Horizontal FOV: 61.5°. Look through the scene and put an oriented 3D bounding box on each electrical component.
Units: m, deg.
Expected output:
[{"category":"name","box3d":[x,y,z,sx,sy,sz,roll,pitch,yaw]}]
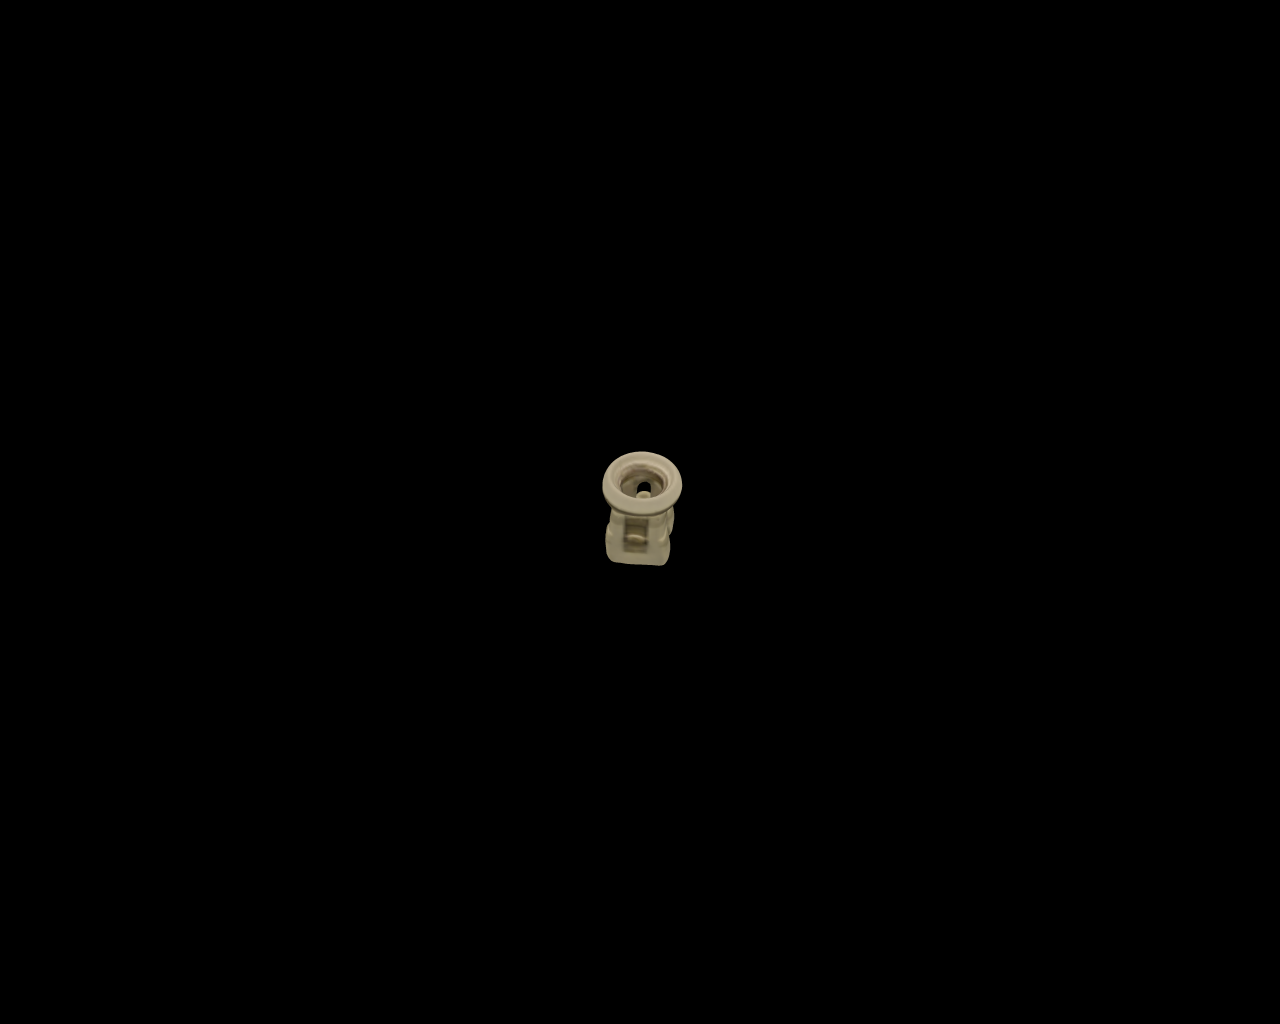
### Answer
[{"category":"electrical component","box3d":[0.001,-0.003,0.650,0.048,0.055,0.066,4,44,4]}]
